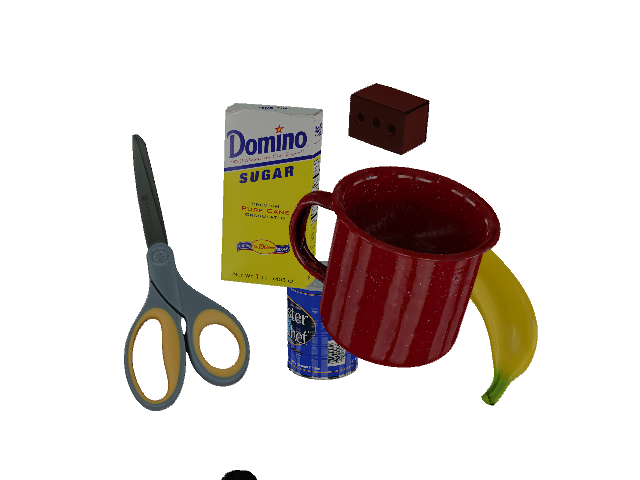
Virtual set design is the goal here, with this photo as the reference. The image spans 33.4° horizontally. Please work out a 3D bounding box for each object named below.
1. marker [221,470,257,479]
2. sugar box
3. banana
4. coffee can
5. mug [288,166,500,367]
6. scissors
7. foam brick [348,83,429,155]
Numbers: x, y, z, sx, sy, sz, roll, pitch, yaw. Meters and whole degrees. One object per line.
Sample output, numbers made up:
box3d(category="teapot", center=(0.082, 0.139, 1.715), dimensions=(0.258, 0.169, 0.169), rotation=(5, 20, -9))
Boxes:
box3d(category="marker", center=(-0.048, 0.129, 0.417), dimensions=(0.020, 0.020, 0.121), rotation=(0, 24, 17))
box3d(category="sugar box", center=(-0.049, -0.045, 1.063), dimensions=(0.093, 0.176, 0.048), rotation=(5, 17, 11))
box3d(category="banana", center=(0.111, 0.032, 0.809), dimensions=(0.069, 0.037, 0.198), rotation=(-15, 49, -16))
box3d(category="coffee can", center=(0.003, 0.111, 1.507), dimensions=(0.103, 0.140, 0.103), rotation=(0, 19, 0))
box3d(category="mug", center=(0.034, 0.012, 0.600), dimensions=(0.117, 0.081, 0.093), rotation=(22, 34, 15))
box3d(category="scissors", center=(-0.095, 0.021, 0.759), dimensions=(0.096, 0.202, 0.016), rotation=(4, -17, -4))
box3d(category="foam brick", center=(0.077, -0.138, 1.208), dimensions=(0.078, 0.053, 0.051), rotation=(23, 36, 32))
